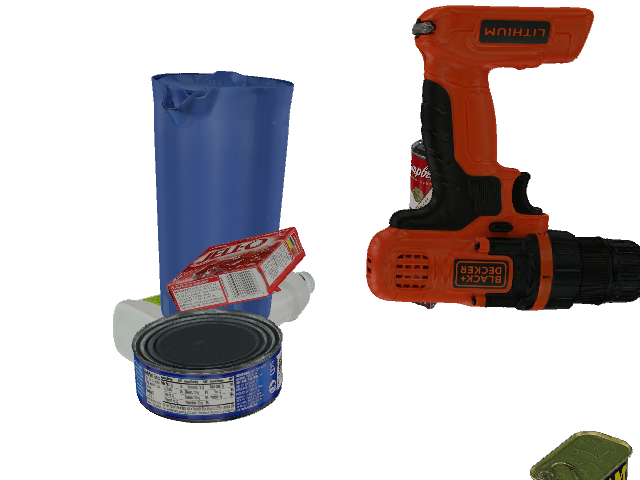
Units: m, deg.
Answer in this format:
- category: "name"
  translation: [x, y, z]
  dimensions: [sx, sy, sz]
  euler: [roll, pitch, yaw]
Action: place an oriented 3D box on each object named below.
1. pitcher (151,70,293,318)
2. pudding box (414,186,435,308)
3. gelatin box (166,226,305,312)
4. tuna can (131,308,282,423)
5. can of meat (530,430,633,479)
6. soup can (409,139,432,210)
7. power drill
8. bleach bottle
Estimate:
- category: "pitcher"
  translation: [-0.092, -0.042, 1.034]
  dimensions: [0.149, 0.243, 0.145]
  euler: [-1, 15, -18]
- category: "pudding box"
  translation: [0.115, -0.006, 1.011]
  dimensions: [0.039, 0.090, 0.113]
  euler: [19, 51, 24]
- category: "gelatin box"
  translation: [-0.066, 0.023, 0.844]
  dimensions: [0.089, 0.030, 0.073]
  euler: [-12, 19, 29]
- category: "tuna can"
  translation: [-0.064, 0.071, 0.612]
  dimensions: [0.086, 0.034, 0.086]
  euler: [-1, 19, 0]
- category: "can of meat"
  translation: [0.230, 0.230, 0.942]
  dimensions: [0.058, 0.084, 0.101]
  euler: [14, 26, 41]
- category: "soup can"
  translation: [0.139, -0.063, 1.263]
  dimensions: [0.068, 0.102, 0.068]
  euler: [0, 27, 0]
- category: "power drill"
  translation: [0.123, -0.048, 0.659]
  dimensions: [0.184, 0.188, 0.057]
  euler: [1, 8, -7]
- category: "bleach bottle"
  translation: [-0.104, 0.076, 1.196]
  dimensions: [0.103, 0.068, 0.250]
  euler: [21, 26, 35]
